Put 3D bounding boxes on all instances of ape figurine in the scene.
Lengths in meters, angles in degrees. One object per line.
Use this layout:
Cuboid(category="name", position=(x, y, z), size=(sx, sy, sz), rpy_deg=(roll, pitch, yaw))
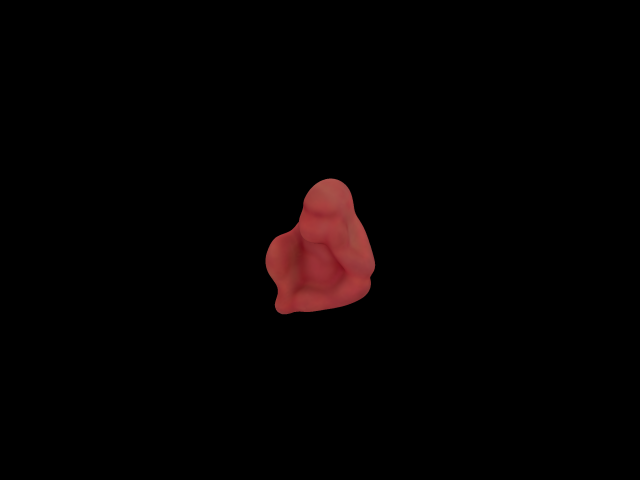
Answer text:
Cuboid(category="ape figurine", position=(0.004, 0.001, 0.400), size=(0.077, 0.092, 0.076), rpy_deg=(19, 34, 31))
